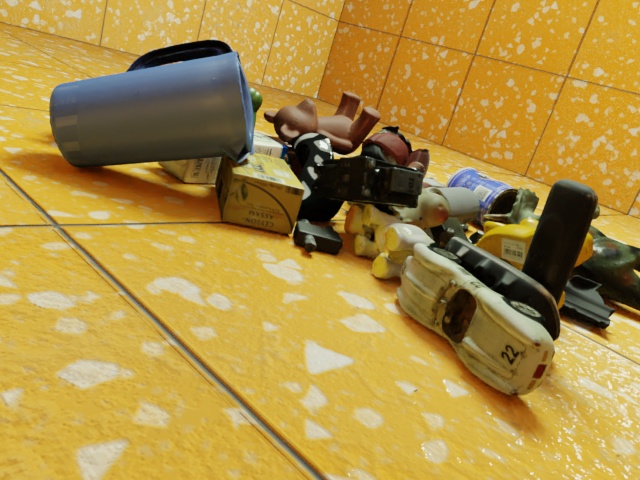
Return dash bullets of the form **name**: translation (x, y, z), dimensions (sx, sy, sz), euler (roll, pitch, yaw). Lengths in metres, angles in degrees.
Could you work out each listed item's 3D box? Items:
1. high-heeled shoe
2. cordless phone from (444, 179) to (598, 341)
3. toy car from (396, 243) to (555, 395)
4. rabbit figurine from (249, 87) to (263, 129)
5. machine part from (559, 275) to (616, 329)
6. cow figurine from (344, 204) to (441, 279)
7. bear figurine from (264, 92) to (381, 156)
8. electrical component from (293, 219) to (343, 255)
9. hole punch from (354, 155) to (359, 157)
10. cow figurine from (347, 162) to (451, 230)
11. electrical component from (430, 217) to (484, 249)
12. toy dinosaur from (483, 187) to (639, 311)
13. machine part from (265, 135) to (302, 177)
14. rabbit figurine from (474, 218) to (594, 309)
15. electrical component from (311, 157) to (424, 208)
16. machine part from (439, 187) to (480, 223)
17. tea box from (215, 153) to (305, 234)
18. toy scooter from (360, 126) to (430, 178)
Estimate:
- **high-heeled shoe**: translation (-0.030, -0.105, 0.879), dimensions (0.145, 0.086, 0.249), euler (-20, 36, -25)
- **cordless phone**: translation (0.205, 0.012, 0.577), dimensions (0.089, 0.184, 0.147), euler (1, 24, -33)
- **toy car**: translation (0.138, 0.068, 0.522), dimensions (0.056, 0.073, 0.202), euler (8, 20, -31)
- **rabbit figurine**: translation (-0.186, -0.213, 0.941), dimensions (0.121, 0.159, 0.170), euler (17, -1, 4)
- **machine part**: translation (0.369, 0.085, 0.761), dimensions (0.084, 0.039, 0.139), euler (19, 18, 22)
- **cow figurine**: translation (0.096, -0.003, 0.709), dimensions (0.098, 0.068, 0.167), euler (11, 19, -23)
- **bear figurine**: translation (0.000, -0.240, 1.062), dimensions (0.195, 0.132, 0.120), euler (13, 28, -38)
- **electrical component**: translation (-0.001, -0.002, 0.691), dimensions (0.063, 0.021, 0.094), euler (15, 17, -11)
- **hole punch**: translation (0.083, -0.138, 1.085), dimensions (0.116, 0.092, 0.142), euler (16, 20, 7)
- **cow figurine**: translation (0.120, -0.060, 0.851), dimensions (0.195, 0.127, 0.085), euler (17, -30, 49)
- **electrical component**: translation (0.215, -0.004, 0.838), dimensions (0.102, 0.045, 0.078), euler (9, 54, -36)
- **toy dinosaur**: translation (0.441, 0.026, 0.896), dimensions (0.192, 0.131, 0.405), euler (-3, 29, -21)
- **machine part**: translation (-0.062, -0.164, 1.071), dimensions (0.179, 0.056, 0.179), euler (16, 18, -5)
- **rabbit figurine**: translation (0.298, 0.025, 0.747), dimensions (0.173, 0.121, 0.162), euler (-16, 10, -28)
- **electrical component**: translation (0.072, -0.077, 0.733), dimensions (0.115, 0.058, 0.134), euler (2, 4, -41)
- **machine part**: translation (0.239, -0.060, 1.012), dimensions (0.079, 0.079, 0.243), euler (28, 19, 29)
- **tea box**: translation (-0.089, -0.073, 0.746), dimensions (0.098, 0.068, 0.170), euler (12, 17, -16)
- **toy scooter**: translation (0.151, -0.145, 0.995), dimensions (0.075, 0.135, 0.183), euler (3, -36, 48)
